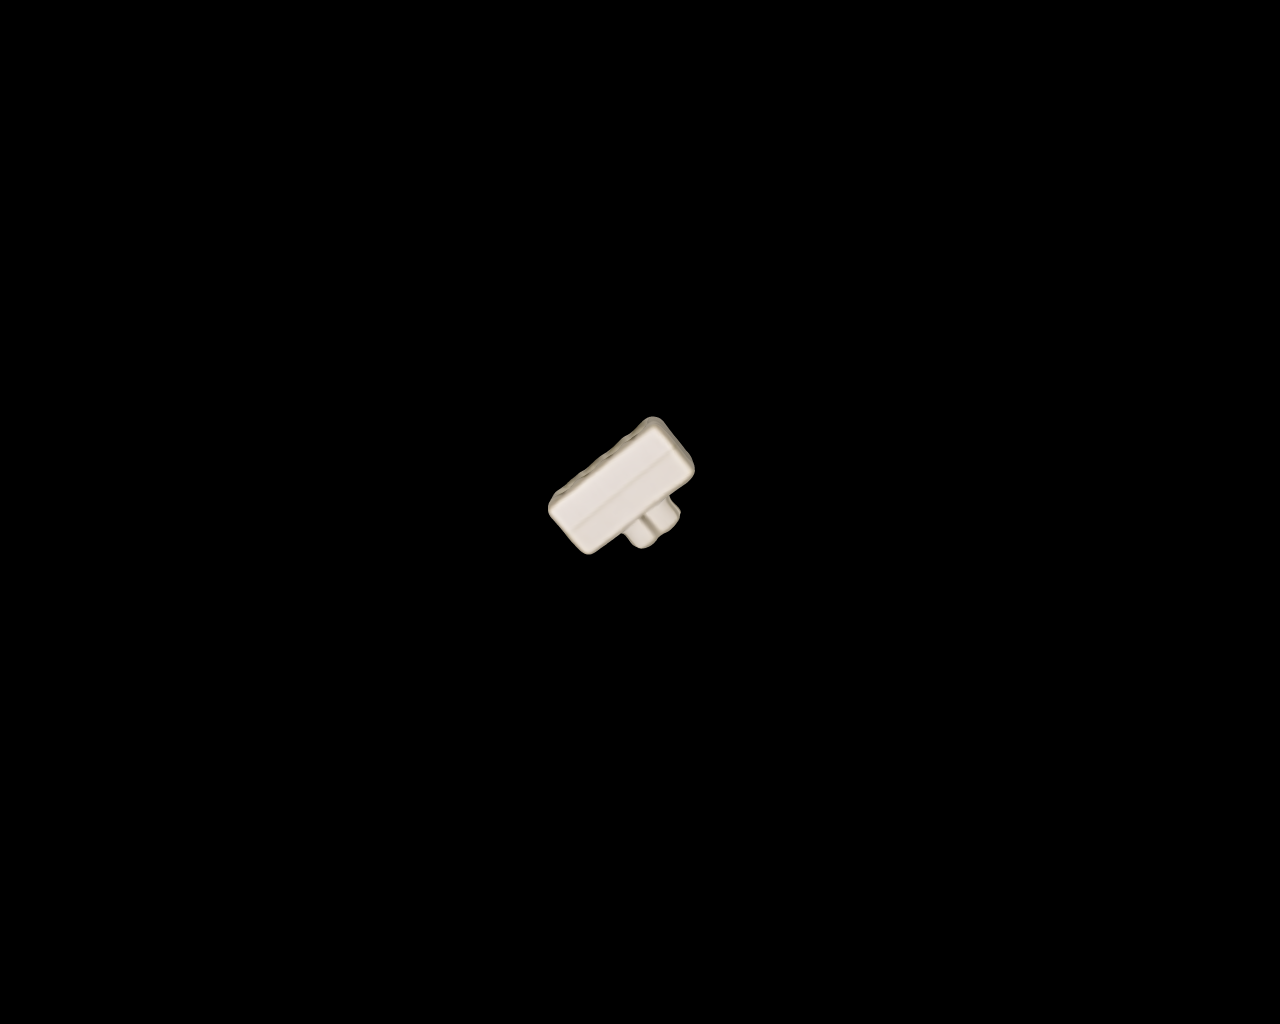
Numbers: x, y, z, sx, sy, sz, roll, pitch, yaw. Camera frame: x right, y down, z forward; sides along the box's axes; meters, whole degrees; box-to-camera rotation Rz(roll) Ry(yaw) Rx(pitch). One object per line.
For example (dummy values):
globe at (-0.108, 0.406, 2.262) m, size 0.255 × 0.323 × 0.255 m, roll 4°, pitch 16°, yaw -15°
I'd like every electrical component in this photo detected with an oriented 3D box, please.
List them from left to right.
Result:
electrical component at (0.001, -0.003, 0.650) m, size 0.083 × 0.075 × 0.047 m, roll -38°, pitch 9°, yaw 7°
